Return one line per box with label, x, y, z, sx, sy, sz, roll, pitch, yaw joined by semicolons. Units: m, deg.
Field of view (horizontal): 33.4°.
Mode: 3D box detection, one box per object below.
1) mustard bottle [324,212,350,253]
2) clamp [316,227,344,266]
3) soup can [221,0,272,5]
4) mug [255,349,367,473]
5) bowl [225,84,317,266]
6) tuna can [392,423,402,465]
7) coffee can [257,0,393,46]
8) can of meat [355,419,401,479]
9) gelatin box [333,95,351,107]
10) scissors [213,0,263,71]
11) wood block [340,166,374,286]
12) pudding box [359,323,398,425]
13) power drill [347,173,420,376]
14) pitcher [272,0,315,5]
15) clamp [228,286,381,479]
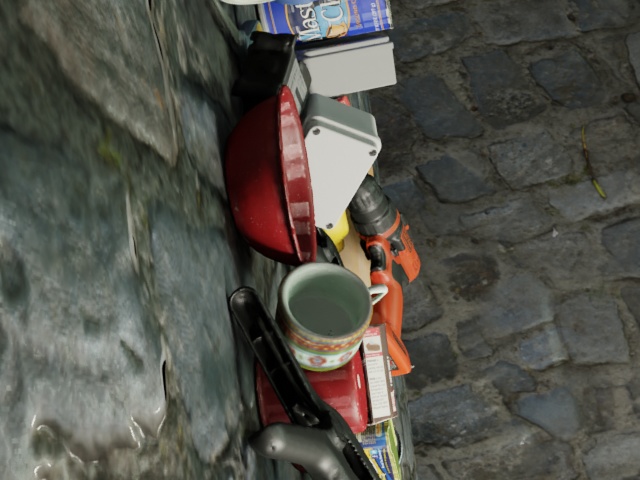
mustard bottle;-0.003;-0.054;1.209;0.096;0.058;0.191;-131;-155;-56
clamp;-0.007;0.001;1.140;0.171;0.039;0.120;57;25;-54
soup can;-0.063;-0.265;0.932;0.068;0.068;0.102;22;61;-82
mug;-0.004;0.138;0.901;0.093;0.081;0.117;43;40;-79
bowl;-0.043;-0.047;0.899;0.162;0.055;0.162;-8;90;-83
tuna can;0.054;0.245;1.254;0.033;0.086;0.086;63;20;-73
coffee can;0.004;-0.274;1.189;0.102;0.140;0.103;-9;90;-83
can of meat;0.041;0.232;1.166;0.102;0.084;0.057;75;10;-45
gelatin box;0.008;-0.124;1.226;0.089;0.030;0.073;0;-62;55
scissors;-0.072;-0.195;0.985;0.201;0.016;0.096;71;16;-61
wood block;0.030;-0.003;1.319;0.090;0.090;0.206;8;74;-82
pudding box;0.016;0.126;0.986;0.039;0.114;0.090;-3;83;-46
power drill;0.063;0.040;1.167;0.184;0.057;0.187;56;34;-46
pitcher;-0.045;-0.361;1.024;0.242;0.149;0.145;68;31;-53
clamp;-0.003;0.149;0.785;0.210;0.036;0.164;56;11;-27
